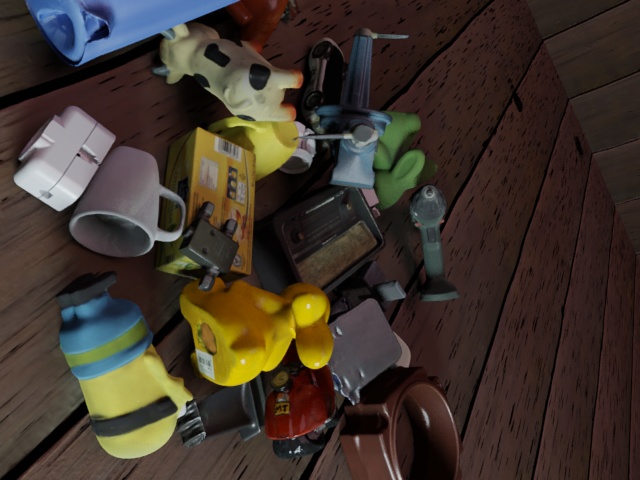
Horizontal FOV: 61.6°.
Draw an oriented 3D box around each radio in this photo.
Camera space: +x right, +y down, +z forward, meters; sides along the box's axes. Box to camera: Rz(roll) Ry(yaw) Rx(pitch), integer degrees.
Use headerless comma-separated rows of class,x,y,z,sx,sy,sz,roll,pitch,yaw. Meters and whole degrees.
radio,-0.002,-0.002,0.801,0.229,0.073,0.131,-33,102,-50

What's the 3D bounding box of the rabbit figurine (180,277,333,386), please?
rabbit figurine,-0.053,0.088,0.620,0.173,0.162,0.121,-13,93,-42

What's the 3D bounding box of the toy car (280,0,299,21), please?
toy car,-0.100,-0.453,0.883,0.202,0.053,0.089,42,45,-30

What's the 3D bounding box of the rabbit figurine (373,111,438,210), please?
rabbit figurine,0.128,-0.135,0.965,0.121,0.159,0.170,12,82,-56

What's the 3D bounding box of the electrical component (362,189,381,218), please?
electrical component,0.063,-0.077,0.911,0.045,0.078,0.102,-28,104,-22

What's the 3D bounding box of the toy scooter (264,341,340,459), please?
toy scooter,-0.023,0.187,0.684,0.184,0.075,0.135,9,69,-73

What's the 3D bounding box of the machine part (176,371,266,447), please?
machine part,-0.107,0.199,0.626,0.139,0.039,0.084,5,76,-56

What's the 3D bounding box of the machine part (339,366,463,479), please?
machine part,0.134,0.311,0.827,0.201,0.087,0.201,-20,93,-51

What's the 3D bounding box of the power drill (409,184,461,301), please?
power drill,0.203,0.006,0.983,0.232,0.086,0.207,-11,88,-82

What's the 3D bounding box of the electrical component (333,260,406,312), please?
electrical component,0.082,0.072,0.834,0.074,0.119,0.048,53,43,-18

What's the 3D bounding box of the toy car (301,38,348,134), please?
toy car,0.009,-0.263,0.933,0.073,0.056,0.202,36,52,-44

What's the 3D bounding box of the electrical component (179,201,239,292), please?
electrical component,-0.123,0.007,0.591,0.063,0.021,0.094,38,53,-32

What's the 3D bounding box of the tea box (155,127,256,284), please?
tea box,-0.137,-0.039,0.662,0.098,0.068,0.169,22,61,-41

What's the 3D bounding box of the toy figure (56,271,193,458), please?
toy figure,-0.199,0.123,0.521,0.089,0.082,0.180,-31,108,-31

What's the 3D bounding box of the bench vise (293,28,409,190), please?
bench vise,0.051,-0.197,0.793,0.223,0.129,0.240,-15,113,-82

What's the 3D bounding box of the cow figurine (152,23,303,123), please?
cow figurine,-0.127,-0.218,0.687,0.127,0.085,0.195,-15,48,-42

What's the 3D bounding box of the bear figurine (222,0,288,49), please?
bear figurine,-0.149,-0.356,0.761,0.196,0.132,0.120,24,56,-21

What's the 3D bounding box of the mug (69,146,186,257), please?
mug,-0.198,-0.045,0.575,0.109,0.080,0.107,9,56,-15

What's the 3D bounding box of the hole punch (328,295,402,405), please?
hole punch,0.039,0.151,0.795,0.116,0.092,0.142,-30,103,-23
